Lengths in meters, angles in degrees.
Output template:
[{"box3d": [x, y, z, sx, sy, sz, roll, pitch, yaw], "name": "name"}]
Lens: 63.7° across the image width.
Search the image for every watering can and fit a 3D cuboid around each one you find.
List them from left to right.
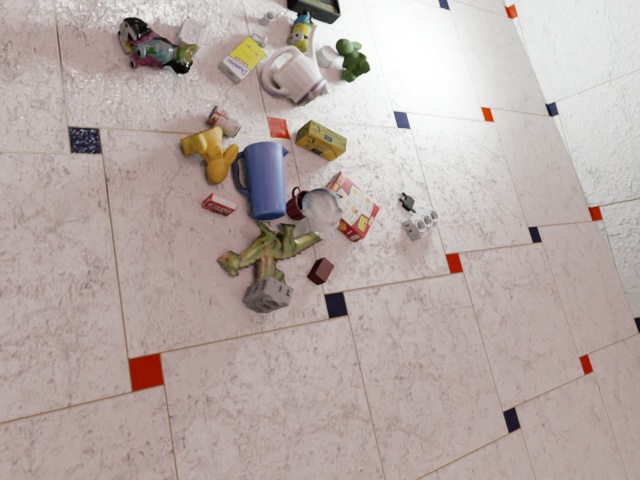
[{"box3d": [-0.062, -0.648, 1.943, 0.223, 0.103, 0.352, 46, 71, -11], "name": "watering can"}]

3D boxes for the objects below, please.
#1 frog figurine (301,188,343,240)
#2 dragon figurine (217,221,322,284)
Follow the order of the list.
[{"box3d": [0.005, -0.085, 1.685, 0.137, 0.121, 0.161, 8, 77, 1], "name": "frog figurine"}, {"box3d": [-0.130, 0.061, 1.665, 0.409, 0.122, 0.244, 9, 85, -31], "name": "dragon figurine"}]
